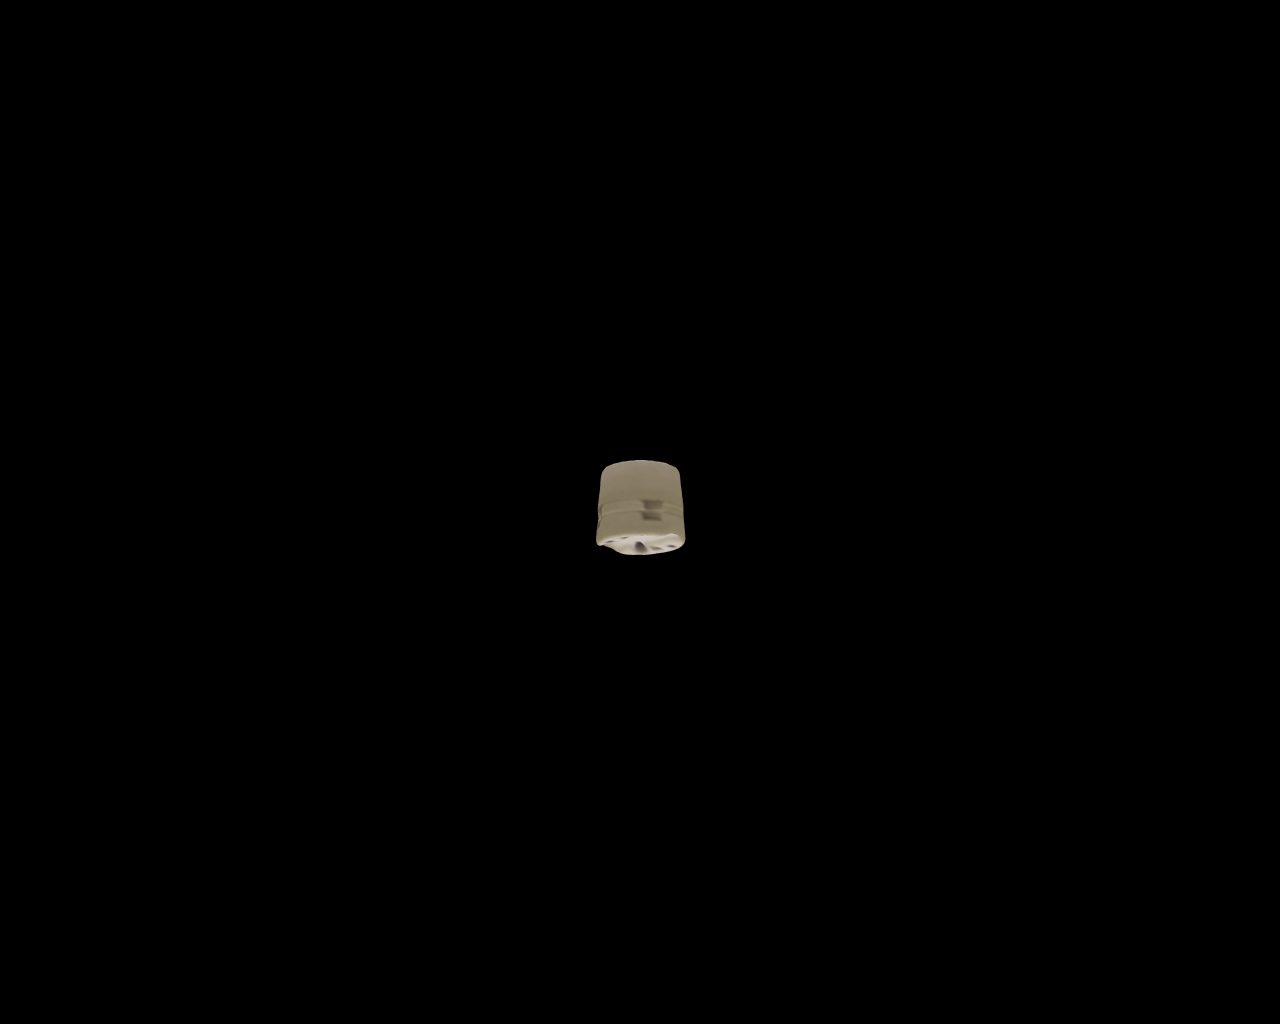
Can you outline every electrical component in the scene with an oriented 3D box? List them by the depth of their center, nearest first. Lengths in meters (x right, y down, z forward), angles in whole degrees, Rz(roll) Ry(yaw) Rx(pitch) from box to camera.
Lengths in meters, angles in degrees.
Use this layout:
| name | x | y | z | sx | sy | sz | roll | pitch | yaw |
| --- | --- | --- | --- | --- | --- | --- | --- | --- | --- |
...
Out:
| name | x | y | z | sx | sy | sz | roll | pitch | yaw |
| --- | --- | --- | --- | --- | --- | --- | --- | --- | --- |
| electrical component | 0.001 | -0.003 | 0.650 | 0.055 | 0.047 | 0.055 | 0 | -15 | 0 |
